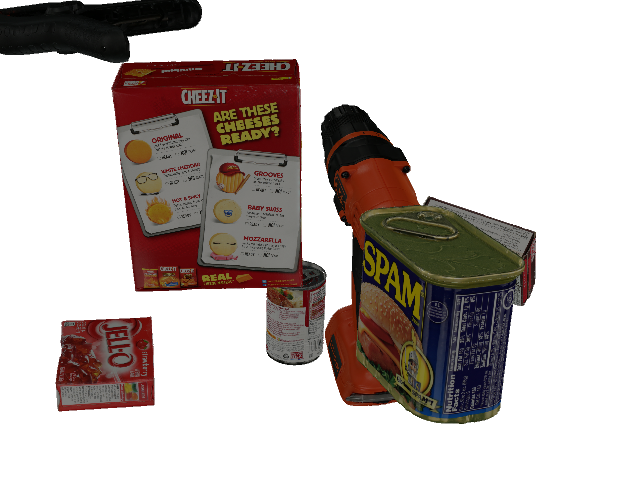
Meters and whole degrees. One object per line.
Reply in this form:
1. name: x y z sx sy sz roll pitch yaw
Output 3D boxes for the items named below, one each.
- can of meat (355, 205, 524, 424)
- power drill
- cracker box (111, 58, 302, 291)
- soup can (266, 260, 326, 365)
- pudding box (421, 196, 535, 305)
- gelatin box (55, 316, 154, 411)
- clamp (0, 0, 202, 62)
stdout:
1. can of meat: 0.058 0.037 0.563 0.057 0.084 0.102 -6 23 -22
2. power drill: 0.032 0.011 0.782 0.057 0.188 0.184 -6 32 -6
3. cracker box: -0.098 -0.058 0.994 0.164 0.214 0.072 -2 32 -2
4. soup can: -0.028 0.083 1.219 0.068 0.102 0.068 2 26 -1
5. pudding box: 0.150 0.011 1.028 0.114 0.039 0.090 18 -28 21
6. gelatin box: -0.167 0.095 0.838 0.073 0.030 0.089 -2 29 -8
7. clamp: -0.177 -0.162 0.799 0.172 0.039 0.120 11 23 29
